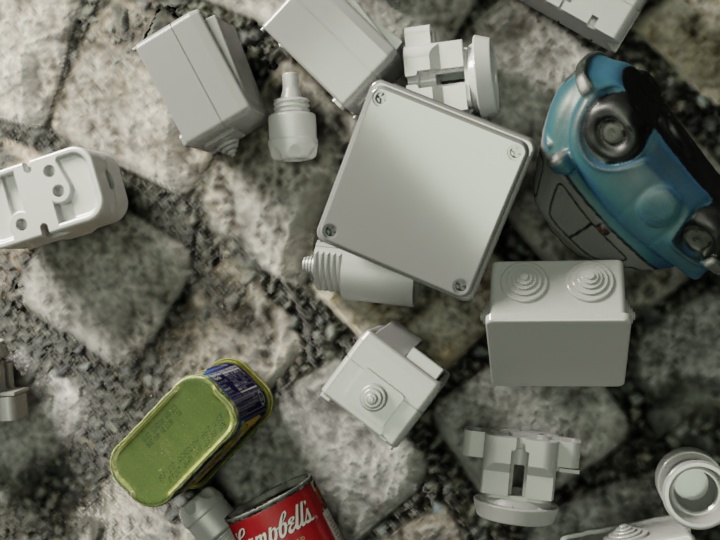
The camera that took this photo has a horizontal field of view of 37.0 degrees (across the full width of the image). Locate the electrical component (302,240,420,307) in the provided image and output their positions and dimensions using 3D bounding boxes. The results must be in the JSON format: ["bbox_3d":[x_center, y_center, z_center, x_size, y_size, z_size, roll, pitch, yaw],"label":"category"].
[{"bbox_3d":[0.000,0.000,0.749,0.081,0.043,0.043,6,92,9],"label":"electrical component"}]

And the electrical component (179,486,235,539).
[{"bbox_3d":[-0.100,0.187,0.775,0.035,0.035,0.061,-41,86,8],"label":"electrical component"}]

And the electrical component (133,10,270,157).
[{"bbox_3d":[-0.103,-0.126,0.754,0.061,0.062,0.096,-29,86,9],"label":"electrical component"}]

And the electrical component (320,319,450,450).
[{"bbox_3d":[0.020,0.074,0.720,0.062,0.096,0.061,37,96,8],"label":"electrical component"}]

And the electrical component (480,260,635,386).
[{"bbox_3d":[0.129,0.035,0.703,0.100,0.099,0.048,-1,57,10],"label":"electrical component"}]

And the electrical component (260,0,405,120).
[{"bbox_3d":[-0.009,-0.151,0.738,0.096,0.062,0.061,45,97,6],"label":"electrical component"}]

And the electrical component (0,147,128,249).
[{"bbox_3d":[-0.221,-0.051,0.777,0.095,0.059,0.053,-17,88,10],"label":"electrical component"}]

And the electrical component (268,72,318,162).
[{"bbox_3d":[-0.048,-0.108,0.760,0.035,0.035,0.061,-3,89,10],"label":"electrical component"}]

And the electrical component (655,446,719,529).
[{"bbox_3d":[0.219,0.142,0.709,0.045,0.055,0.045,0,91,10],"label":"electrical component"}]

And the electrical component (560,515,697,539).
[{"bbox_3d":[0.187,0.218,0.719,0.100,0.048,0.099,-13,88,9],"label":"electrical component"}]

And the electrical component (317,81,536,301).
[{"bbox_3d":[0.043,-0.052,0.687,0.109,0.056,0.108,23,103,8],"label":"electrical component"}]

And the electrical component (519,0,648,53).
[{"bbox_3d":[0.147,-0.194,0.717,0.089,0.050,0.055,31,97,7],"label":"electrical component"}]

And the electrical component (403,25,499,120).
[{"bbox_3d":[0.063,-0.127,0.730,0.057,0.058,0.078,-5,90,12],"label":"electrical component"}]

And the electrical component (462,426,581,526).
[{"bbox_3d":[0.108,0.139,0.727,0.078,0.058,0.057,5,89,10],"label":"electrical component"}]

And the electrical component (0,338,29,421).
[{"bbox_3d":[-0.287,0.082,0.793,0.078,0.058,0.057,-3,93,10],"label":"electrical component"}]

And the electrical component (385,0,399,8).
[{"bbox_3d":[0.012,-0.227,0.744,0.064,0.042,0.081,6,92,13],"label":"electrical component"}]
